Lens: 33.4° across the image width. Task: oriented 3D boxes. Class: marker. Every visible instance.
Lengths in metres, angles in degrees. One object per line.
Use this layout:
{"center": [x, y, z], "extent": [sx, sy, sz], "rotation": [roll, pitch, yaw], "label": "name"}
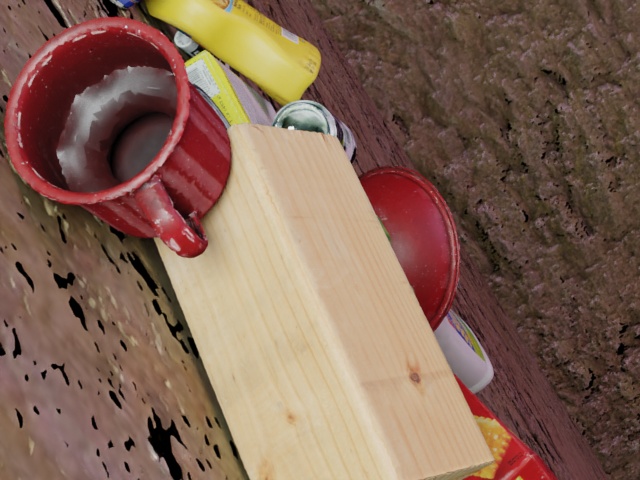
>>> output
{"center": [-0.105, -0.173, 1.019], "extent": [0.020, 0.020, 0.121], "rotation": [63, 11, 16], "label": "marker"}

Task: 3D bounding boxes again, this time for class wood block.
{"center": [-0.005, 0.048, 0.578], "extent": [0.090, 0.090, 0.206], "rotation": [2, 57, -50], "label": "wood block"}

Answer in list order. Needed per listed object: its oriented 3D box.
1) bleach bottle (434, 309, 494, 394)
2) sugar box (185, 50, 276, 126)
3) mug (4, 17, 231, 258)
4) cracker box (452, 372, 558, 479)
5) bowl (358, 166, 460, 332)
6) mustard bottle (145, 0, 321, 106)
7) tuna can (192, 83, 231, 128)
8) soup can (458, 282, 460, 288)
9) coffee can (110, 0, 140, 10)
{"center": [0.125, 0.103, 1.185], "extent": [0.103, 0.068, 0.250], "rotation": [62, 8, 26], "label": "bleach bottle"}
{"center": [-0.064, -0.092, 0.915], "extent": [0.093, 0.048, 0.176], "rotation": [62, 7, 13], "label": "sugar box"}
{"center": [-0.087, -0.040, 0.521], "extent": [0.117, 0.093, 0.081], "rotation": [55, 3, 22], "label": "mug"}
{"center": [0.107, 0.155, 0.823], "extent": [0.164, 0.072, 0.214], "rotation": [51, -2, -41], "label": "cracker box"}
{"center": [0.042, 0.015, 0.918], "extent": [0.055, 0.162, 0.162], "rotation": [-1, 55, -42], "label": "bowl"}
{"center": [-0.091, -0.194, 0.935], "extent": [0.191, 0.058, 0.096], "rotation": [33, 19, -17], "label": "mustard bottle"}
{"center": [-0.085, -0.071, 0.780], "extent": [0.086, 0.034, 0.086], "rotation": [56, 11, -17], "label": "tuna can"}
{"center": [0.076, 0.042, 1.044], "extent": [0.068, 0.102, 0.068], "rotation": [56, 11, -17], "label": "soup can"}
{"center": [-0.123, -0.261, 0.836], "extent": [0.103, 0.140, 0.103], "rotation": [56, 11, -17], "label": "coffee can"}
